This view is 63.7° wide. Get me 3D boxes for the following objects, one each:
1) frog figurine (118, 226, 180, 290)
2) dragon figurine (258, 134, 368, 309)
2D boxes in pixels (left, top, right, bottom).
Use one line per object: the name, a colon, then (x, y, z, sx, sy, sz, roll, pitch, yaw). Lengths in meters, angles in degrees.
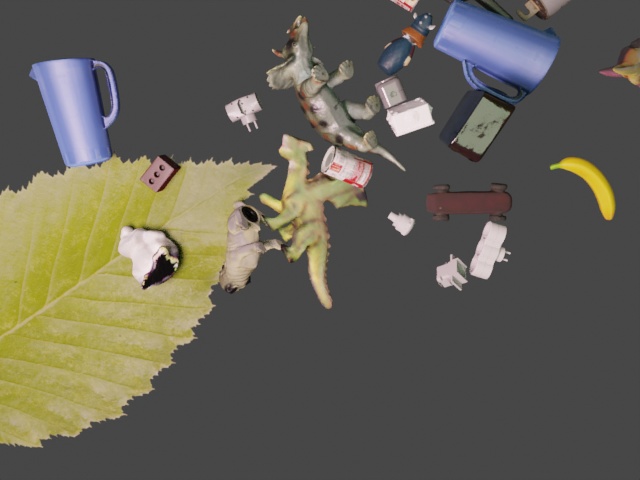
frog figurine: (-0.434, 0.035, 1.290, 0.161, 0.123, 0.135, 33, 116, 33)
dragon figurine: (0.004, -0.062, 1.229, 0.242, 0.123, 0.408, -32, 99, 2)
